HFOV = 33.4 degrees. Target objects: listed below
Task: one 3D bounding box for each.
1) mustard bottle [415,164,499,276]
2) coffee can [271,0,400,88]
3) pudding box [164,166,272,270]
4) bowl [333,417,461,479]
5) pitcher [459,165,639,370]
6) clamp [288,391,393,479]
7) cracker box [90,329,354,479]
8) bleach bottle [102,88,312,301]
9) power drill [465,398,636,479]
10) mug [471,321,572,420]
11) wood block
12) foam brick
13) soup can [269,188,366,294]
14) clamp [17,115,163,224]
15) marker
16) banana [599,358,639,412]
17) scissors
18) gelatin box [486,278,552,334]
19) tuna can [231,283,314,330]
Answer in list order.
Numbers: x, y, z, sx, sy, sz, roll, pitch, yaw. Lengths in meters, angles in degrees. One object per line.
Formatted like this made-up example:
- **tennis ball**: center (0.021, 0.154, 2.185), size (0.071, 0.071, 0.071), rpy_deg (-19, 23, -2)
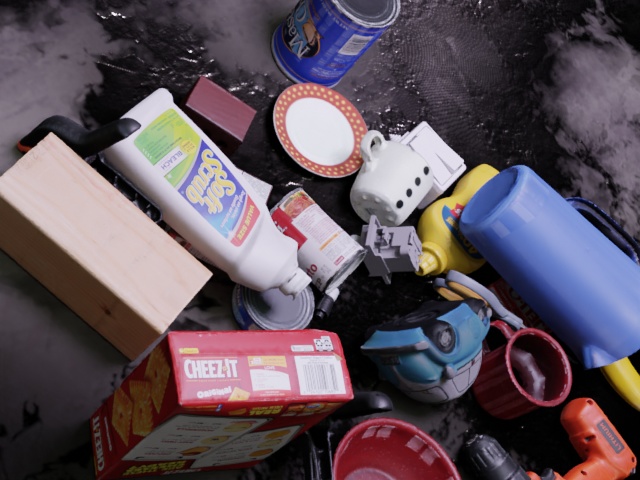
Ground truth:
- **mustard bottle**: center (0.173, -0.011, 1.302), size (0.191, 0.058, 0.096), rpy_deg (-39, 93, -38)
- **coffee can**: center (0.017, -0.260, 1.287), size (0.102, 0.141, 0.103), rpy_deg (14, 59, -25)
- **pudding box**: center (-0.110, -0.031, 1.156), size (0.090, 0.039, 0.113), rpy_deg (27, 52, -13)
- **bowl**: center (0.070, 0.266, 1.089), size (0.162, 0.055, 0.162), rpy_deg (18, 51, -23)
- **pitcher**: center (0.285, 0.021, 1.257), size (0.242, 0.145, 0.149), rpy_deg (43, 14, -14)
- **clamp**: center (0.003, 0.170, 1.038), size (0.036, 0.165, 0.210), rpy_deg (12, 25, -27)
- **cracker box**: center (-0.095, 0.149, 0.957), size (0.163, 0.214, 0.072), rpy_deg (2, 63, -30)
- **bleach bottle**: center (-0.106, -0.037, 1.095), size (0.251, 0.068, 0.102), rpy_deg (42, 56, 3)
- **power drill**: center (0.265, 0.262, 1.216), size (0.187, 0.057, 0.184), rpy_deg (-35, 90, -36)
- **mug**: center (0.222, 0.148, 1.232), size (0.093, 0.082, 0.117), rpy_deg (-27, 81, -38)
- **wood block**: center (-0.221, 0.009, 1.035), size (0.206, 0.091, 0.090), rpy_deg (42, 53, -6)
- **foam brick**: center (-0.120, -0.135, 1.196), size (0.078, 0.053, 0.051), rpy_deg (32, 53, -12)
- **soup can**: center (-0.008, 0.001, 1.169), size (0.102, 0.069, 0.068), rpy_deg (44, 51, 11)
- **clamp**: center (-0.227, -0.073, 1.063), size (0.039, 0.172, 0.120), rpy_deg (-39, 128, -42)
- **marker**: center (0.021, 0.043, 1.207), size (0.020, 0.020, 0.121), rpy_deg (36, 52, -10)
- **banana**: center (0.372, 0.135, 1.357), size (0.069, 0.037, 0.198), rpy_deg (-8, 70, -32)
- **scissors**: center (0.212, 0.092, 1.267), size (0.201, 0.096, 0.016), rpy_deg (37, 74, -26)
- **gelatin box**: center (0.250, 0.083, 1.316), size (0.073, 0.030, 0.089), rpy_deg (-25, 80, -37)
- **tuna can**: center (-0.051, 0.067, 1.142), size (0.086, 0.034, 0.086), rpy_deg (14, 59, -25)
